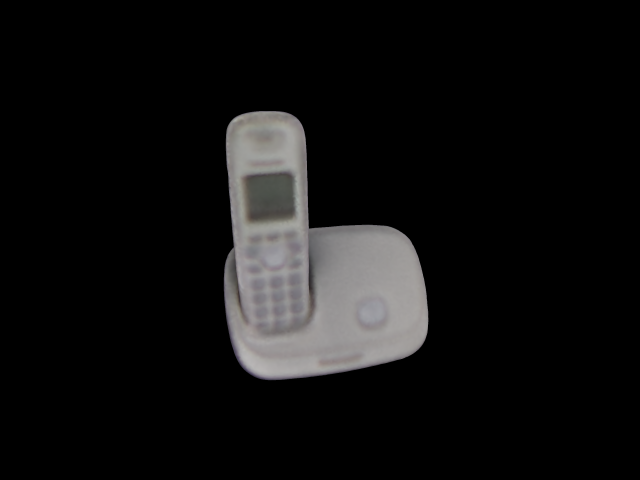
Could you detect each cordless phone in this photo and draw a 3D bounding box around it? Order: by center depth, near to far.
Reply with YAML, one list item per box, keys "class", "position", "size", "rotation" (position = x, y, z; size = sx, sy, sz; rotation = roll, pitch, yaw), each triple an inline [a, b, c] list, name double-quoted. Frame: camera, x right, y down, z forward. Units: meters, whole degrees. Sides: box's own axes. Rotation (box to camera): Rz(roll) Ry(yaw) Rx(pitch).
- class: "cordless phone"
  position: [0.004, 0.001, 0.400]
  size: [0.148, 0.185, 0.094]
  rotation: [-8, 31, -12]
